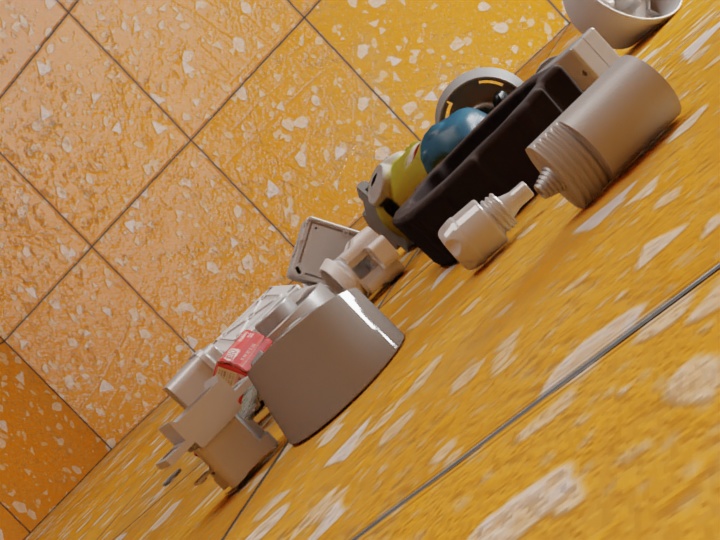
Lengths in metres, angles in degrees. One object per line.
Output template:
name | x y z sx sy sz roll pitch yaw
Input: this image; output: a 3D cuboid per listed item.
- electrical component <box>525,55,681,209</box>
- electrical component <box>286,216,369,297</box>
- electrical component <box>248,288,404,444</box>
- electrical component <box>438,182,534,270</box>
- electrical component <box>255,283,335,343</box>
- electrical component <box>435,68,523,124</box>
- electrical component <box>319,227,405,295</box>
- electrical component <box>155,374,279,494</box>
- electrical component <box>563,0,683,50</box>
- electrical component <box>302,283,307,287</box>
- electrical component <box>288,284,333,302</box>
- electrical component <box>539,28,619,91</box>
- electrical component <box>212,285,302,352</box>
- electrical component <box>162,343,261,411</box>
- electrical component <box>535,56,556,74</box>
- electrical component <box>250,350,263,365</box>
electrical component | 0.122 -0.068 0.558 0.081 0.043 0.043 -44 4 -4
electrical component | -0.020 -0.009 1.081 0.061 0.096 0.061 155 131 -79
electrical component | -0.020 0.060 0.681 0.099 0.064 0.099 -38 -10 -8
electrical component | 0.080 -0.030 0.659 0.061 0.035 0.035 -41 4 7
electrical component | -0.058 0.057 0.950 0.108 0.060 0.108 -43 4 4
electrical component | 0.122 -0.145 1.039 0.099 0.099 0.064 -43 10 16
electrical component | 0.000 0.000 0.998 0.057 0.058 0.078 -42 3 -13
electrical component | -0.092 0.109 0.710 0.081 0.063 0.042 -46 5 -23
electrical component | 0.244 -0.258 1.010 0.099 0.099 0.064 -46 -2 -32
electrical component | -0.016 0.006 1.241 0.099 0.064 0.099 -38 18 15
electrical component | -0.044 0.041 1.035 0.055 0.055 0.047 -45 8 -20
electrical component | 0.175 -0.155 0.933 0.075 0.047 0.083 -46 4 -30
electrical component | -0.103 0.071 1.183 0.109 0.056 0.109 -45 13 -17
electrical component | -0.140 0.117 1.029 0.057 0.078 0.113 -48 5 -14
electrical component | 0.196 -0.182 1.044 0.066 0.048 0.055 -43 11 12
electrical component | -0.050 0.072 0.831 0.055 0.048 0.066 -37 2 -11
